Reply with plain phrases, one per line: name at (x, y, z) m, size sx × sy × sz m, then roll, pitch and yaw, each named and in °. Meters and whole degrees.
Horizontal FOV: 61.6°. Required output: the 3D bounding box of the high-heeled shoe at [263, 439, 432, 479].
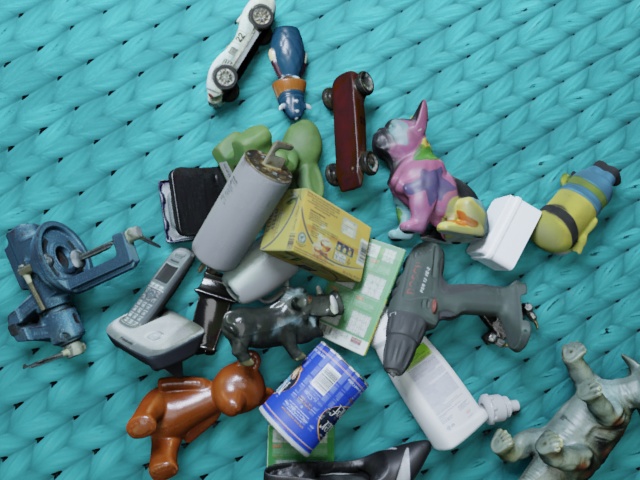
high-heeled shoe at (0.039, 0.339, 0.817) m, size 0.249 × 0.086 × 0.145 m, roll -35°, pitch 107°, yaw -5°

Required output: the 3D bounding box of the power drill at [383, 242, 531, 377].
power drill at (0.208, 0.117, 0.824) m, size 0.207 × 0.085 × 0.232 m, roll 6°, pitch 55°, yaw 9°

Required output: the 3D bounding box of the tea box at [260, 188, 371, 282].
tea box at (-0.002, -0.002, 0.815) m, size 0.169 × 0.068 × 0.098 m, roll 29°, pitch 68°, yaw -44°

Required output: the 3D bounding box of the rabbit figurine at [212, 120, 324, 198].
rabbit figurine at (-0.053, -0.124, 0.849) m, size 0.170 × 0.121 × 0.159 m, roll -35°, pitch 101°, yaw -30°

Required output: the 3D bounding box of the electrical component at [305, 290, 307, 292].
electrical component at (-0.045, 0.125, 0.879) m, size 0.063 × 0.021 × 0.094 m, roll 41°, pitch 84°, yaw 0°

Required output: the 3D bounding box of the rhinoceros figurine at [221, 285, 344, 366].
rhinoceros figurine at (-0.056, 0.122, 0.818) m, size 0.190 × 0.073 × 0.112 m, roll -9°, pitch 105°, yaw -19°

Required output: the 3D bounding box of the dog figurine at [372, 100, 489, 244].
dog figurine at (0.179, -0.108, 0.869) m, size 0.192 × 0.108 × 0.219 m, roll 3°, pitch 83°, yaw -2°

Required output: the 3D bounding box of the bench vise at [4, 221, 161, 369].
bench vise at (-0.367, 0.057, 0.812) m, size 0.241 × 0.128 × 0.223 m, roll -24°, pitch 77°, yaw 8°

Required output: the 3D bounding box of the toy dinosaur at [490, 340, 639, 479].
toy dinosaur at (0.409, 0.308, 0.846) m, size 0.192 × 0.131 × 0.405 m, roll 39°, pitch 97°, yaw -19°

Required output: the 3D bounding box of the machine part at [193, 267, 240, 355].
machine part at (-0.172, 0.119, 0.865) m, size 0.084 × 0.039 × 0.139 m, roll 20°, pitch 83°, yaw -7°

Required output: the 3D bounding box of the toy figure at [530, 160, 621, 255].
toy figure at (0.417, -0.056, 0.886) m, size 0.180 × 0.082 × 0.089 m, roll -49°, pitch 120°, yaw -3°

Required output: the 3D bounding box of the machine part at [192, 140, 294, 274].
machine part at (-0.112, -0.039, 0.759) m, size 0.079 × 0.079 × 0.243 m, roll 36°, pitch 116°, yaw 0°

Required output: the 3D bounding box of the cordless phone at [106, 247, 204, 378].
cordless phone at (-0.224, 0.102, 0.824) m, size 0.147 × 0.088 × 0.184 m, roll 14°, pitch 68°, yaw 39°

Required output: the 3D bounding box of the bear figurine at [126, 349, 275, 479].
bear figurine at (-0.170, 0.256, 0.814) m, size 0.196 × 0.132 × 0.120 m, roll -15°, pitch 110°, yaw 0°

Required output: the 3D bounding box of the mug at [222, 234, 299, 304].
mug at (-0.096, 0.057, 0.847) m, size 0.107 × 0.109 × 0.081 m, roll -37°, pitch 45°, yaw -23°

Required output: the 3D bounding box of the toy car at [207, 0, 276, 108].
toy car at (-0.131, -0.307, 0.881) m, size 0.056 × 0.073 × 0.201 m, roll 30°, pitch 85°, yaw -4°

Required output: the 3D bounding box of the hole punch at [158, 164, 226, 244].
hole punch at (-0.195, -0.054, 0.861) m, size 0.116 × 0.092 × 0.142 m, roll -5°, pitch 81°, yaw -37°

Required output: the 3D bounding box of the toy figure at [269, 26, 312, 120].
toy figure at (-0.049, -0.273, 0.892) m, size 0.064 × 0.058 × 0.154 m, roll -4°, pitch 91°, yaw 2°

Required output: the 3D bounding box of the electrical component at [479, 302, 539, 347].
electrical component at (0.308, 0.130, 0.887) m, size 0.102 × 0.045 × 0.078 m, roll -32°, pitch 90°, yaw -5°

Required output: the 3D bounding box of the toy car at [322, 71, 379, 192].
toy car at (0.051, -0.175, 0.867) m, size 0.089 × 0.053 × 0.202 m, roll -14°, pitch 73°, yaw 38°
